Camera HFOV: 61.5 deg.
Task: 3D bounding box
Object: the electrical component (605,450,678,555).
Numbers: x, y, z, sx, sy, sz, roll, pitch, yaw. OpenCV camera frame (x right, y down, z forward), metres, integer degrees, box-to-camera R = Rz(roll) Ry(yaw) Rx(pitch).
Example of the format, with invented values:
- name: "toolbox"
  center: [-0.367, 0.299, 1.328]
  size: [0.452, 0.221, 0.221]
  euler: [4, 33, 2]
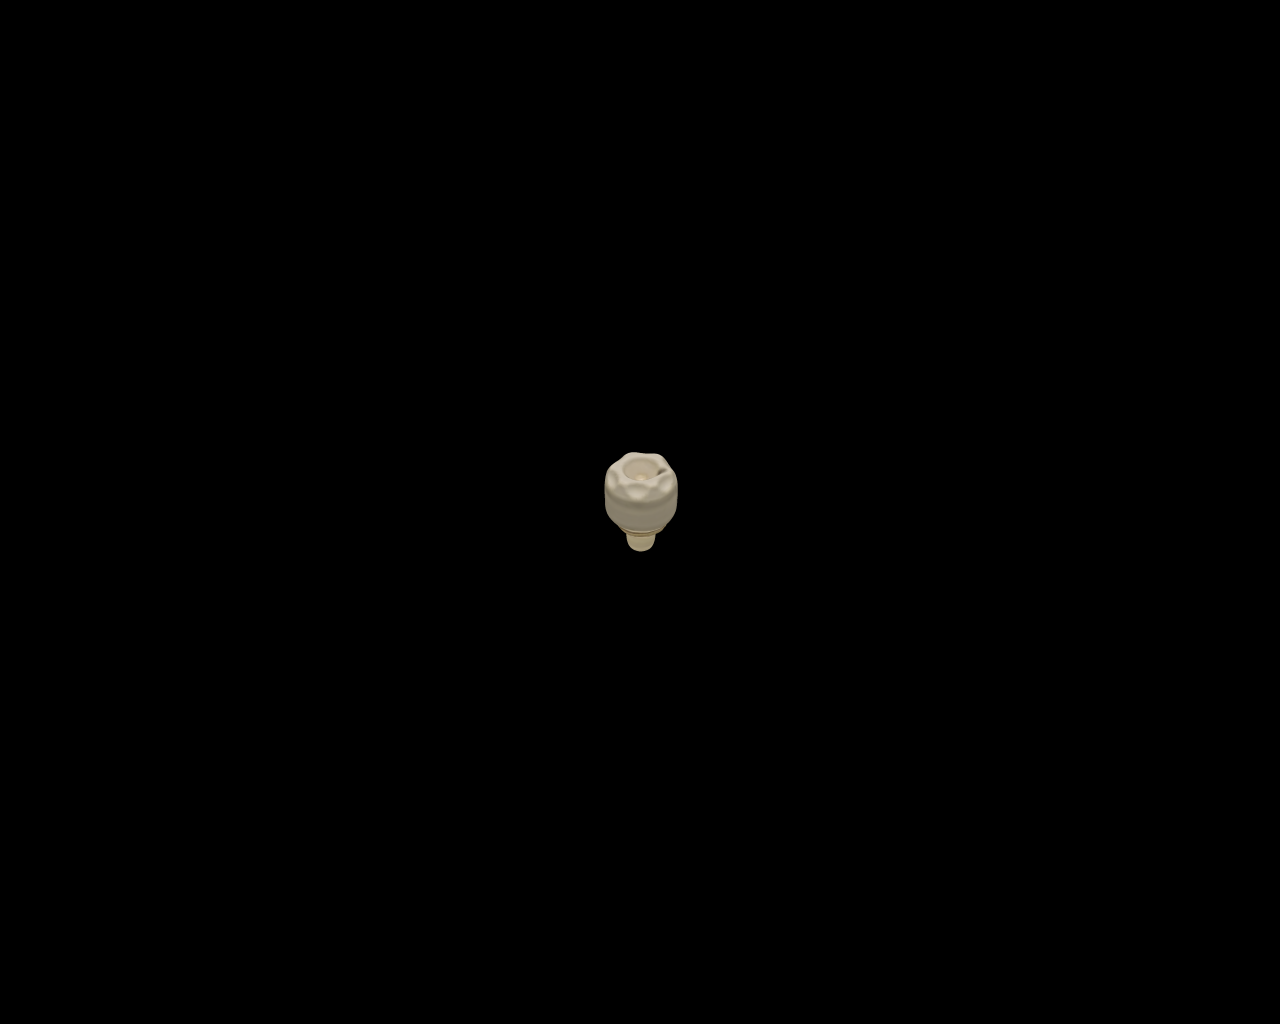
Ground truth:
- name: "electrical component"
  center: [0.001, -0.003, 0.650]
  size: [0.043, 0.062, 0.043]
  euler: [0, 38, 0]
